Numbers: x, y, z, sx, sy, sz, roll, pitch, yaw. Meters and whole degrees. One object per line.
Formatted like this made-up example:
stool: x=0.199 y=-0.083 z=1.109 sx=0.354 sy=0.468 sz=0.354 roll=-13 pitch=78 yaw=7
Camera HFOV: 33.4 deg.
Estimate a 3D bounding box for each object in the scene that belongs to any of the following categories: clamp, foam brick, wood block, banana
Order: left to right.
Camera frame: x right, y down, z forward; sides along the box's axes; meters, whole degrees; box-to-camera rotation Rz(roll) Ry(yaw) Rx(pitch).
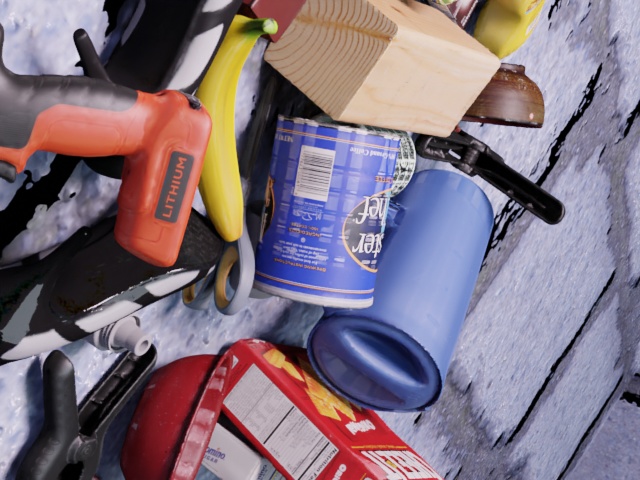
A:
clamp: x=-0.190 y=0.152 z=0.850 sx=0.120 sy=0.039 sz=0.172 roll=-6 pitch=125 yaw=-52
banana: x=-0.073 y=-0.089 z=0.786 sx=0.037 sy=0.070 sz=0.198 roll=-16 pitch=137 yaw=-28
foam brick: x=-0.038 y=-0.192 z=0.764 sx=0.078 sy=0.051 sz=0.053 roll=-56 pitch=154 yaw=-9
wood block: x=0.059 y=-0.154 z=0.906 sx=0.090 sy=0.091 sz=0.205 roll=-54 pitch=156 yaw=20
clamp: x=0.146 y=-0.089 z=1.086 sx=0.164 sy=0.210 sz=0.036 roll=25 pitch=105 yaw=-20

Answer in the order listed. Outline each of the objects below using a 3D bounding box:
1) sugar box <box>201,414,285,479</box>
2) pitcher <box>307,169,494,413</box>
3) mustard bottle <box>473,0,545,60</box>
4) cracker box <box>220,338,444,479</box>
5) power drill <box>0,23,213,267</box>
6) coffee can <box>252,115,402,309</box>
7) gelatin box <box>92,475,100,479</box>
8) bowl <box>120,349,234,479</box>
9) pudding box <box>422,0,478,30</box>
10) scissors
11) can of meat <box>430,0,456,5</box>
sugar box: x=-0.064 y=0.217 z=1.063 sx=0.048 sy=0.093 sz=0.176 roll=-59 pitch=152 yaw=0
pitcher: x=0.085 y=0.034 z=1.044 sx=0.149 sy=0.145 sz=0.242 roll=102 pitch=12 yaw=-48
mustard bottle: x=0.203 y=-0.258 z=1.036 sx=0.096 sy=0.058 sz=0.192 roll=-54 pitch=173 yaw=-18
cracker box: x=0.009 y=0.188 z=1.024 sx=0.072 sy=0.214 sz=0.164 roll=-53 pitch=153 yaw=8
power drill: x=-0.165 y=-0.037 z=0.604 sx=0.187 sy=0.057 sz=0.184 roll=12 pitch=100 yaw=-32
coffee can: x=0.004 y=-0.024 z=0.866 sx=0.102 sy=0.103 sz=0.140 roll=0 pitch=102 yaw=-59
gelatin box: x=-0.175 y=0.241 z=0.920 sx=0.030 sy=0.073 sz=0.089 roll=-49 pitch=150 yaw=-22
bowl: x=-0.127 y=0.161 z=0.909 sx=0.162 sy=0.055 sz=0.162 roll=21 pitch=89 yaw=-86
pudding box: x=0.134 y=-0.266 z=0.998 sx=0.113 sy=0.039 sz=0.090 roll=-60 pitch=154 yaw=-1
scissors: x=-0.059 y=-0.026 z=0.856 sx=0.016 sy=0.096 sz=0.202 roll=16 pitch=106 yaw=-37
can of meat: x=0.096 y=-0.246 z=0.904 sx=0.101 sy=0.084 sz=0.057 roll=-36 pitch=144 yaw=-40
